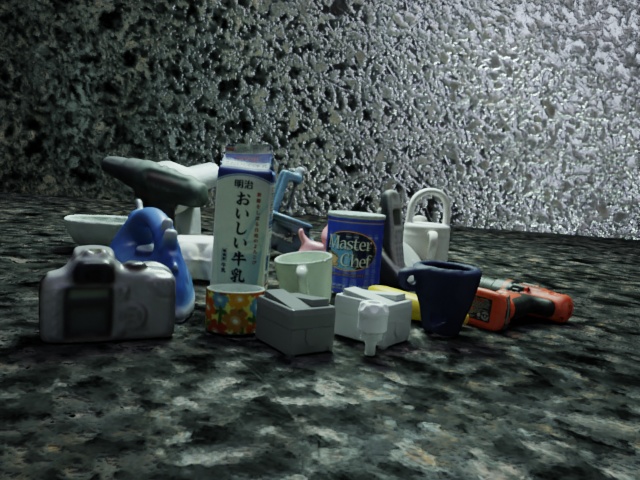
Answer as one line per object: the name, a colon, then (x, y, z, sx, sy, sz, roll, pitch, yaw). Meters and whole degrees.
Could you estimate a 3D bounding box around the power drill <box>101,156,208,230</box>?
power drill: (-0.344, -0.060, 1.167, 0.229, 0.208, 0.076, 5, 6, 9)

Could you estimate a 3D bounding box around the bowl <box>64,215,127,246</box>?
bowl: (-0.471, -0.012, 1.255, 0.167, 0.075, 0.167, 4, 6, 0)

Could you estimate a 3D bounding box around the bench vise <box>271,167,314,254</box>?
bench vise: (-0.101, -0.065, 1.341, 0.208, 0.220, 0.121, -1, 8, -42)

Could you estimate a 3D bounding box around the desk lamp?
desk lamp: (-0.304, -0.078, 1.337, 0.117, 0.213, 0.204, 9, 8, 36)

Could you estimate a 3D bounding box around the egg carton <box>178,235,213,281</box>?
egg carton: (-0.221, 0.032, 1.058, 0.107, 0.069, 0.150, 3, 6, -16)

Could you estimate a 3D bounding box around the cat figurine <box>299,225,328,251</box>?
cat figurine: (0.012, 0.004, 1.253, 0.128, 0.118, 0.067, 4, 6, -3)

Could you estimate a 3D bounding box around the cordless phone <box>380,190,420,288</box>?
cordless phone: (0.157, -0.004, 1.123, 0.093, 0.185, 0.148, 8, 7, 28)

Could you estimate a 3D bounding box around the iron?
iron: (-0.236, 0.019, 0.825, 0.119, 0.141, 0.257, 1, 7, -32)

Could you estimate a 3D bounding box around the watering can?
watering can: (0.226, -0.015, 1.235, 0.101, 0.194, 0.172, 2, 7, -24)

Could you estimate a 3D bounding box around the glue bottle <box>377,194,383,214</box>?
glue bottle: (0.132, -0.011, 1.226, 0.078, 0.173, 0.037, 4, 6, -7)

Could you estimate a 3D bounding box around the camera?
camera: (-0.251, 0.054, 0.676, 0.143, 0.101, 0.136, 2, 7, -25)

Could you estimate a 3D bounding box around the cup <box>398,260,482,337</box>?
cup: (0.155, 0.080, 0.764, 0.118, 0.095, 0.091, 2, 7, -23)
